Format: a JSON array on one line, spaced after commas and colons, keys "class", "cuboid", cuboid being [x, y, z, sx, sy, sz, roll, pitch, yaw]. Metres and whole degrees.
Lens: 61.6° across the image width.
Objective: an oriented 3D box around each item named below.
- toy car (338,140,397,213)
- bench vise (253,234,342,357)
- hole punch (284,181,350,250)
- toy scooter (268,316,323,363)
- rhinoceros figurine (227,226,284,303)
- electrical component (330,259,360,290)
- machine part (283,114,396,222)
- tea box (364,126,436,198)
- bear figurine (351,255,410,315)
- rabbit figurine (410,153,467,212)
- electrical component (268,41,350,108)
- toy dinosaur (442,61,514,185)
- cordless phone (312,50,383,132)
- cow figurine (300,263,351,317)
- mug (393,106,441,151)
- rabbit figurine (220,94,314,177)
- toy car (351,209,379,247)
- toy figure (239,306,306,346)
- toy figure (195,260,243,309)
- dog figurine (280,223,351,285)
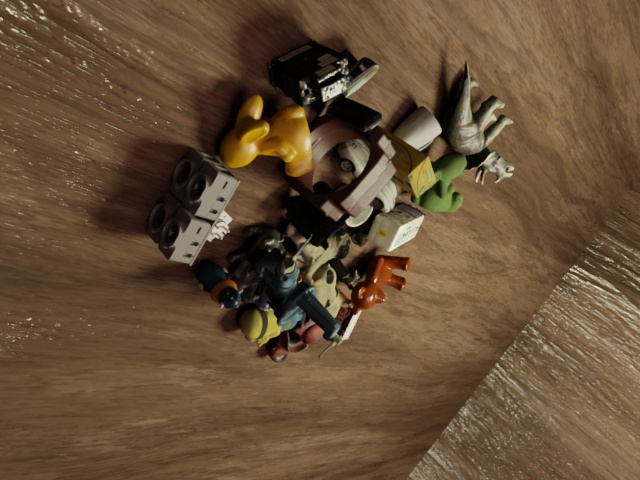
[{"class": "toy car", "cuboid": [0.113, -0.150, 1.236, 0.201, 0.056, 0.073, 49, 47, -21]}, {"class": "bench vise", "cuboid": [-0.038, 0.130, 1.163, 0.129, 0.241, 0.223, -36, 162, -38]}, {"class": "hole punch", "cuboid": [-0.006, -0.053, 1.208, 0.116, 0.142, 0.092, -41, 177, -12]}, {"class": "toy scooter", "cuboid": [-0.067, 0.253, 1.470, 0.184, 0.075, 0.135, -30, 138, -16]}, {"class": "rhinoceros figurine", "cuboid": [-0.149, 0.055, 1.220, 0.112, 0.073, 0.190, 1, 120, -58]}, {"class": "electrical component", "cuboid": [0.064, 0.078, 1.429, 0.045, 0.102, 0.078, -34, 162, -7]}, {"class": "machine part", "cuboid": [0.040, -0.155, 1.108, 0.201, 0.201, 0.087, -49, 145, 0]}, {"class": "tea box", "cuboid": [0.181, -0.182, 1.250, 0.068, 0.170, 0.098, -42, 144, -6]}, {"class": "bear figurine", "cuboid": [0.166, 0.127, 1.497, 0.196, 0.132, 0.120, -60, 160, -50]}, {"class": "rabbit figurine", "cuboid": [0.317, -0.171, 1.444, 0.159, 0.121, 0.170, 1, 139, -20]}, {"class": "electrical component", "cuboid": [-0.014, -0.301, 0.983, 0.115, 0.134, 0.058, -32, 140, -17]}, {"class": "toy dinosaur", "cuboid": [0.391, -0.291, 1.417, 0.404, 0.131, 0.192, 31, 98, -46]}, {"class": "cordless phone", "cuboid": [0.077, -0.284, 1.047, 0.146, 0.184, 0.088, -39, 137, -12]}, {"class": "cow figurine", "cuboid": [0.015, 0.141, 1.446, 0.127, 0.086, 0.194, -28, 135, -21]}, {"class": "mug", "cuboid": [0.232, -0.258, 1.318, 0.107, 0.081, 0.109, -36, 149, 3]}, {"class": "rabbit figurine", "cuboid": [-0.106, -0.184, 1.006, 0.173, 0.122, 0.162, -15, 155, -4]}, {"class": "toy car", "cuboid": [0.125, -0.074, 1.386, 0.089, 0.053, 0.202, -39, 149, -47]}, {"class": "toy figure", "cuboid": [-0.121, 0.197, 1.361, 0.180, 0.082, 0.089, -14, 120, -31]}, {"class": "toy figure", "cuboid": [-0.207, 0.097, 1.124, 0.064, 0.155, 0.057, -53, 140, 5]}, {"class": "dog figurine", "cuboid": [-0.005, -0.004, 1.300, 0.190, 0.121, 0.172, -40, 147, -34]}]
